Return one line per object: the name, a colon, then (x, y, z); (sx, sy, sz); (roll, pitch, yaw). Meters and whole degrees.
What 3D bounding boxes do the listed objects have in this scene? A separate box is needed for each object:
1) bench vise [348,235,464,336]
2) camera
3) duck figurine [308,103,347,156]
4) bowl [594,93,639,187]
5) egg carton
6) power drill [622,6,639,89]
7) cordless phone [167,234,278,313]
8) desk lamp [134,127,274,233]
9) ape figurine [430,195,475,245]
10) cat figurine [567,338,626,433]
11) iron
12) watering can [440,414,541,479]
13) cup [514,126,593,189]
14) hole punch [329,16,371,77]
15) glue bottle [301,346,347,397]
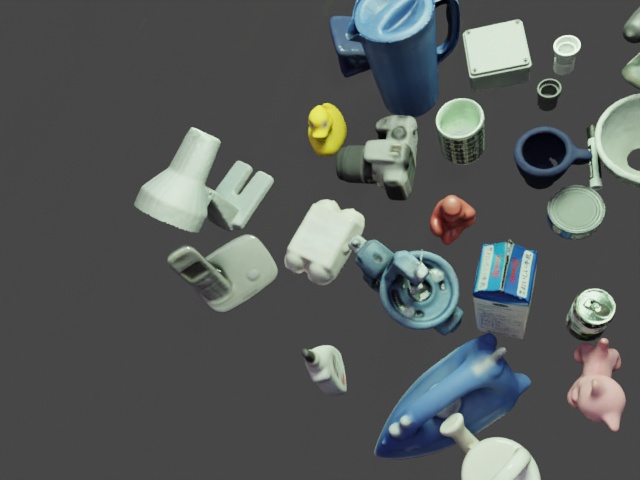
bench vise: (0.115, 0.059, 0.875); (0.206, 0.220, 0.121); (18, 75, 23)
camera: (0.101, -0.155, 1.035); (0.136, 0.101, 0.143); (4, 69, 18)
duck figurine: (0.007, -0.225, 1.101); (0.077, 0.086, 0.104); (0, 68, 17)
bowl: (0.525, -0.148, 0.920); (0.167, 0.075, 0.167); (-6, 67, 14)
egg carton: (0.009, 0.004, 1.014); (0.107, 0.069, 0.150); (23, 76, 24)
power drill: (0.555, -0.337, 0.914); (0.230, 0.209, 0.075); (-44, 63, -4)
cordless phone: (-0.167, 0.041, 0.987); (0.147, 0.185, 0.094); (-36, 63, 0)
desk lamp: (-0.210, -0.094, 1.040); (0.117, 0.214, 0.203); (27, 78, 25)
ape figurine: (0.220, -0.044, 0.958); (0.077, 0.092, 0.076); (-6, 66, 14)
cat figurine: (0.386, 0.198, 0.793); (0.067, 0.118, 0.128); (8, 71, 20)
iron: (0.173, 0.237, 0.827); (0.258, 0.142, 0.118); (-36, 63, 0)
watering can: (0.229, 0.308, 0.751); (0.172, 0.194, 0.101); (22, 76, 24)
cup: (0.380, -0.125, 0.942); (0.117, 0.095, 0.092); (5, 70, 19)
hole punch: (0.076, -0.402, 1.151); (0.101, 0.091, 0.108); (-16, 65, 10)
glue bottle: (0.002, 0.192, 0.880); (0.037, 0.173, 0.078); (-18, 64, 9)
